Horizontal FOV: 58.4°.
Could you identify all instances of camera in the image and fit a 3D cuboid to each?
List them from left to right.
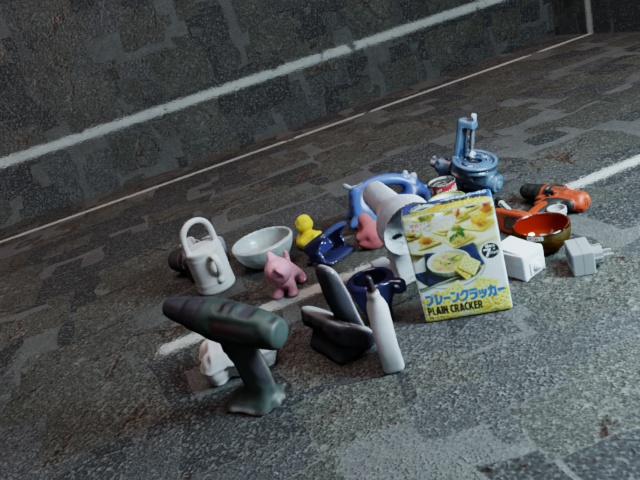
[{"bbox_3d":[-0.354,0.041,1.613,0.136,0.101,0.143,-1,27,36],"label":"camera"}]

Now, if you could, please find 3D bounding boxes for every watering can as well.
[{"bbox_3d":[-0.300,0.035,1.461,0.172,0.194,0.101,-1,27,35],"label":"watering can"}]

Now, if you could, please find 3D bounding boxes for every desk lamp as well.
[{"bbox_3d":[0.159,-0.013,1.203,0.118,0.214,0.202,-23,22,-13],"label":"desk lamp"}]

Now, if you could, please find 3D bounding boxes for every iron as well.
[{"bbox_3d":[0.187,-0.119,1.531,0.258,0.142,0.118,-18,22,0],"label":"iron"}]

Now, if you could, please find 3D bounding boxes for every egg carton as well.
[{"bbox_3d":[-0.157,0.213,1.095,0.150,0.069,0.107,-21,22,-9],"label":"egg carton"}]

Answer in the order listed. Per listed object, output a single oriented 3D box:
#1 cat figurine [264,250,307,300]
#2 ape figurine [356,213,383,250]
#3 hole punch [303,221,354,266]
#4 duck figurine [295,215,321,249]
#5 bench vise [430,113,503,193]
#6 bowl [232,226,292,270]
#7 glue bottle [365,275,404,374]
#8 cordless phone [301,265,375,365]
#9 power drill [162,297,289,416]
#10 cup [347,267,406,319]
[{"bbox_3d":[-0.087,0.070,1.319,0.067,0.118,0.128,-10,23,19],"label":"cat figurine"},{"bbox_3d":[0.119,-0.025,1.426,0.078,0.092,0.076,-26,24,-21],"label":"ape figurine"},{"bbox_3d":[0.013,0.005,1.435,0.100,0.091,0.109,6,32,45],"label":"hole punch"},{"bbox_3d":[-0.034,-0.026,1.552,0.078,0.086,0.104,-27,24,-22],"label":"duck figurine"},{"bbox_3d":[0.376,-0.227,1.541,0.206,0.220,0.122,-3,26,32],"label":"bench vise"},{"bbox_3d":[-0.144,0.031,1.514,0.167,0.075,0.167,-15,22,6],"label":"bowl"},{"bbox_3d":[0.101,0.133,0.952,0.037,0.173,0.078,-16,22,5],"label":"glue bottle"},{"bbox_3d":[0.018,0.116,1.040,0.094,0.185,0.147,-31,26,-30],"label":"cordless phone"},{"bbox_3d":[-0.145,0.188,0.960,0.228,0.209,0.076,-4,25,29],"label":"power drill"},{"bbox_3d":[0.118,0.111,1.098,0.117,0.095,0.092,-3,26,33],"label":"cup"}]
